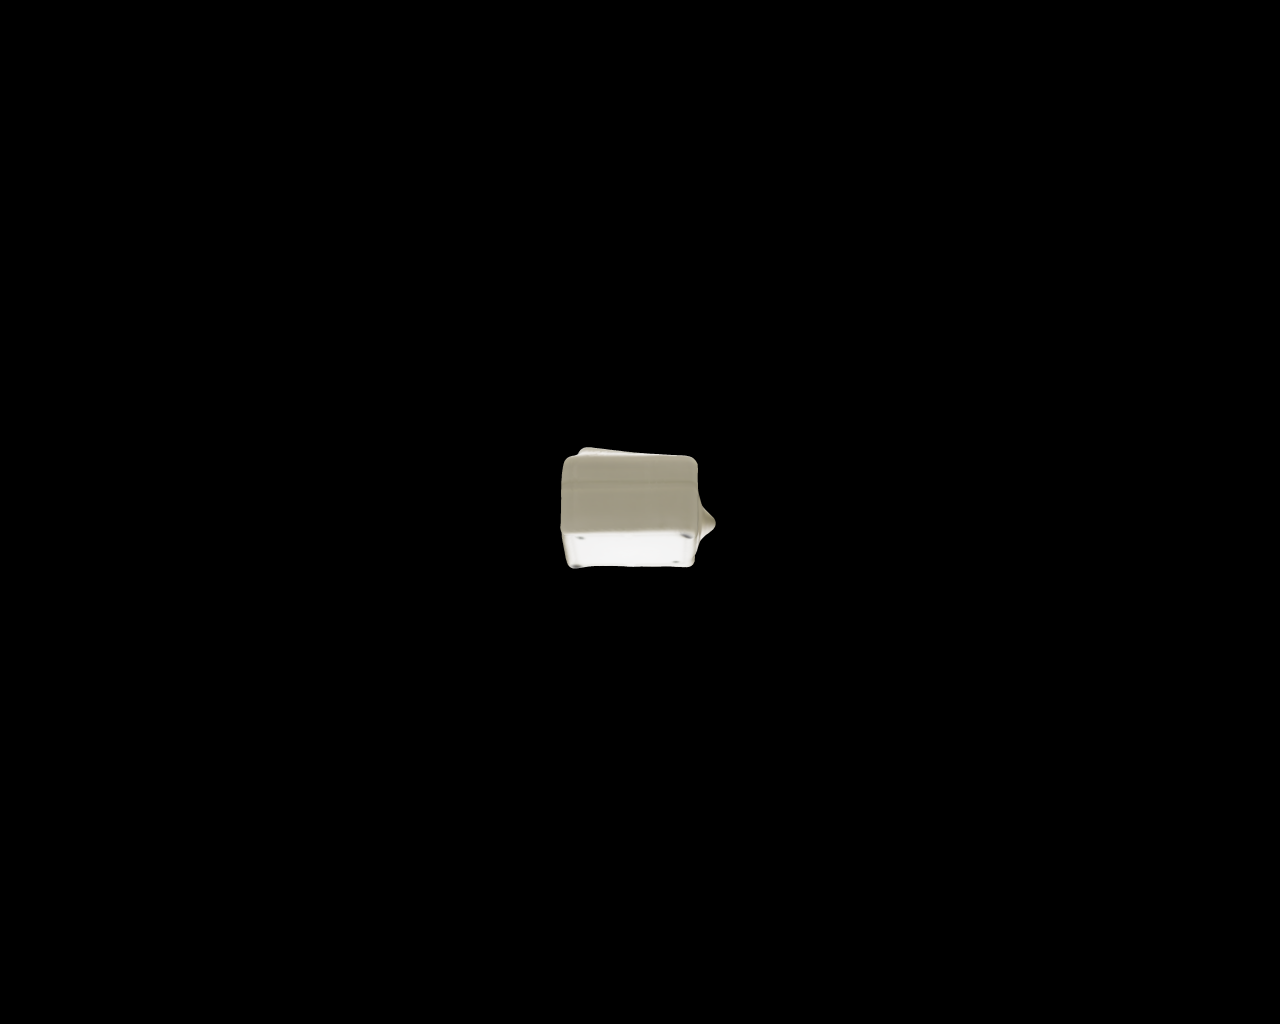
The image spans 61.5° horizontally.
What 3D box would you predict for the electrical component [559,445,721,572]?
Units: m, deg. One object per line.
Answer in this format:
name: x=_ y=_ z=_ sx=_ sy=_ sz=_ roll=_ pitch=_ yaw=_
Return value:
electrical component: x=0.001 y=-0.003 z=0.650 sx=0.096 sy=0.061 sz=0.061 roll=0 pitch=-24 yaw=0
